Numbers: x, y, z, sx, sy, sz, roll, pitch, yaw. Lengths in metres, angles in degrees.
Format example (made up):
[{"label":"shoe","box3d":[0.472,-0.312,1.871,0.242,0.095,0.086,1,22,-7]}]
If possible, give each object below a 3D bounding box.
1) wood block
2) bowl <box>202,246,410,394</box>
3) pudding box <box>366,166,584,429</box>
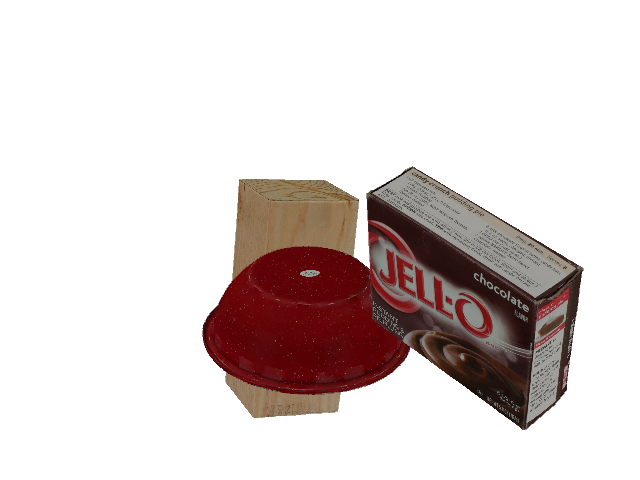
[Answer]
[{"label":"wood block","box3d":[-0.029,0.052,1.006,0.090,0.206,0.091,-1,15,-22]},{"label":"bowl","box3d":[-0.009,0.049,0.812,0.162,0.055,0.162,2,27,-1]},{"label":"pudding box","box3d":[0.073,0.027,0.533,0.039,0.090,0.114,-35,49,-28]}]
